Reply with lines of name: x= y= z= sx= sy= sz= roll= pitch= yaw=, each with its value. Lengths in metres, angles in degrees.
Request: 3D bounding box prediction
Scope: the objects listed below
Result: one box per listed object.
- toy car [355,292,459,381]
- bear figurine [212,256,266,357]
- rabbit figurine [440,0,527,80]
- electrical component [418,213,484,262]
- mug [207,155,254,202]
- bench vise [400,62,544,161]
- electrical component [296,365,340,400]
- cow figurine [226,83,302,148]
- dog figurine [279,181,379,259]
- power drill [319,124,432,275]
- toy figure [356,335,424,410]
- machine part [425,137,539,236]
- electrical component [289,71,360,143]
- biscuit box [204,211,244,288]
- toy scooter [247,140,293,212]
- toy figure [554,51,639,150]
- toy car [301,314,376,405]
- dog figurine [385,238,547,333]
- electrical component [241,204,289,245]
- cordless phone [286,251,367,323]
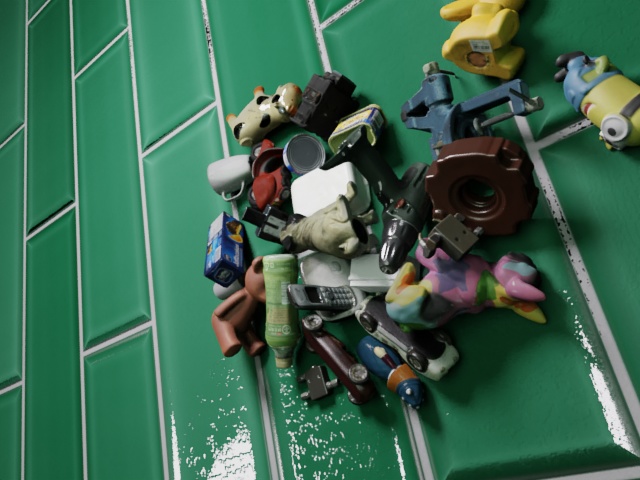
toy car: x=0.147 y=0.160 z=0.928 sx=0.073 sy=0.056 sz=0.202 roll=-39 pitch=49 yaw=-19
bear figurine: x=-0.133 y=0.136 z=1.120 sx=0.196 sy=0.120 sz=0.132 roll=-44 pitch=60 yaw=14
rabbit figurine: x=0.298 y=-0.377 z=0.939 sx=0.163 sy=0.121 sz=0.173 roll=18 pitch=76 yaw=48
electrical component: x=0.202 y=-0.004 z=0.843 sx=0.078 sy=0.102 sz=0.045 roll=40 pitch=141 yaw=9
mug: x=-0.198 y=-0.148 z=1.258 sx=0.107 sy=0.080 sz=0.109 roll=-20 pitch=61 yaw=22
bench vise: x=0.253 y=-0.210 z=0.895 sx=0.241 sy=0.129 sz=0.223 roll=-13 pitch=78 yaw=52
electrical component: x=-0.003 y=0.275 z=1.045 sx=0.094 sy=0.021 sz=0.063 roll=-31 pitch=62 yaw=28
cow figurine: x=-0.120 y=-0.285 z=1.229 sx=0.195 sy=0.085 sz=0.127 roll=-36 pitch=54 yaw=22
dog figurine: x=0.000 y=-0.001 z=0.993 sx=0.191 sy=0.172 sz=0.121 roll=-28 pitch=104 yaw=25
power drill: x=0.100 y=-0.082 z=0.911 sx=0.232 sy=0.207 sz=0.086 roll=-54 pitch=7 yaw=-34
toy figure: x=0.127 y=0.227 z=0.932 sx=0.058 sy=0.064 sz=0.155 roll=-52 pitch=53 yaw=2
machine part: x=0.254 y=-0.079 z=0.852 sx=0.180 sy=0.179 sz=0.056 roll=-3 pitch=36 yaw=36
electrical component: x=0.016 y=-0.277 z=1.105 sx=0.058 sy=0.115 sz=0.134 roll=40 pitch=105 yaw=34
biscuit box: x=-0.208 y=0.018 z=1.181 sx=0.059 sy=0.062 sz=0.203 roll=-44 pitch=28 yaw=20
toy scooter: x=-0.095 y=-0.150 z=1.186 sx=0.135 sy=0.075 sz=0.184 roll=-16 pitch=65 yaw=32
toy figure: x=0.430 y=-0.215 z=0.802 sx=0.089 sy=0.082 sz=0.180 roll=-39 pitch=56 yaw=26
toy car: x=0.032 y=0.216 z=0.997 sx=0.053 sy=0.089 sz=0.202 roll=-30 pitch=50 yaw=-20
dog figurine: x=0.237 y=0.088 z=0.842 sx=0.219 sy=0.108 sz=0.191 roll=20 pitch=62 yaw=35
electrical component: x=-0.109 y=-0.035 z=1.136 sx=0.048 sy=0.119 sz=0.074 roll=-138 pitch=69 yaw=-73
cordless phone: x=-0.009 y=0.081 z=0.994 sx=0.089 sy=0.184 sz=0.147 roll=-41 pitch=58 yaw=28
